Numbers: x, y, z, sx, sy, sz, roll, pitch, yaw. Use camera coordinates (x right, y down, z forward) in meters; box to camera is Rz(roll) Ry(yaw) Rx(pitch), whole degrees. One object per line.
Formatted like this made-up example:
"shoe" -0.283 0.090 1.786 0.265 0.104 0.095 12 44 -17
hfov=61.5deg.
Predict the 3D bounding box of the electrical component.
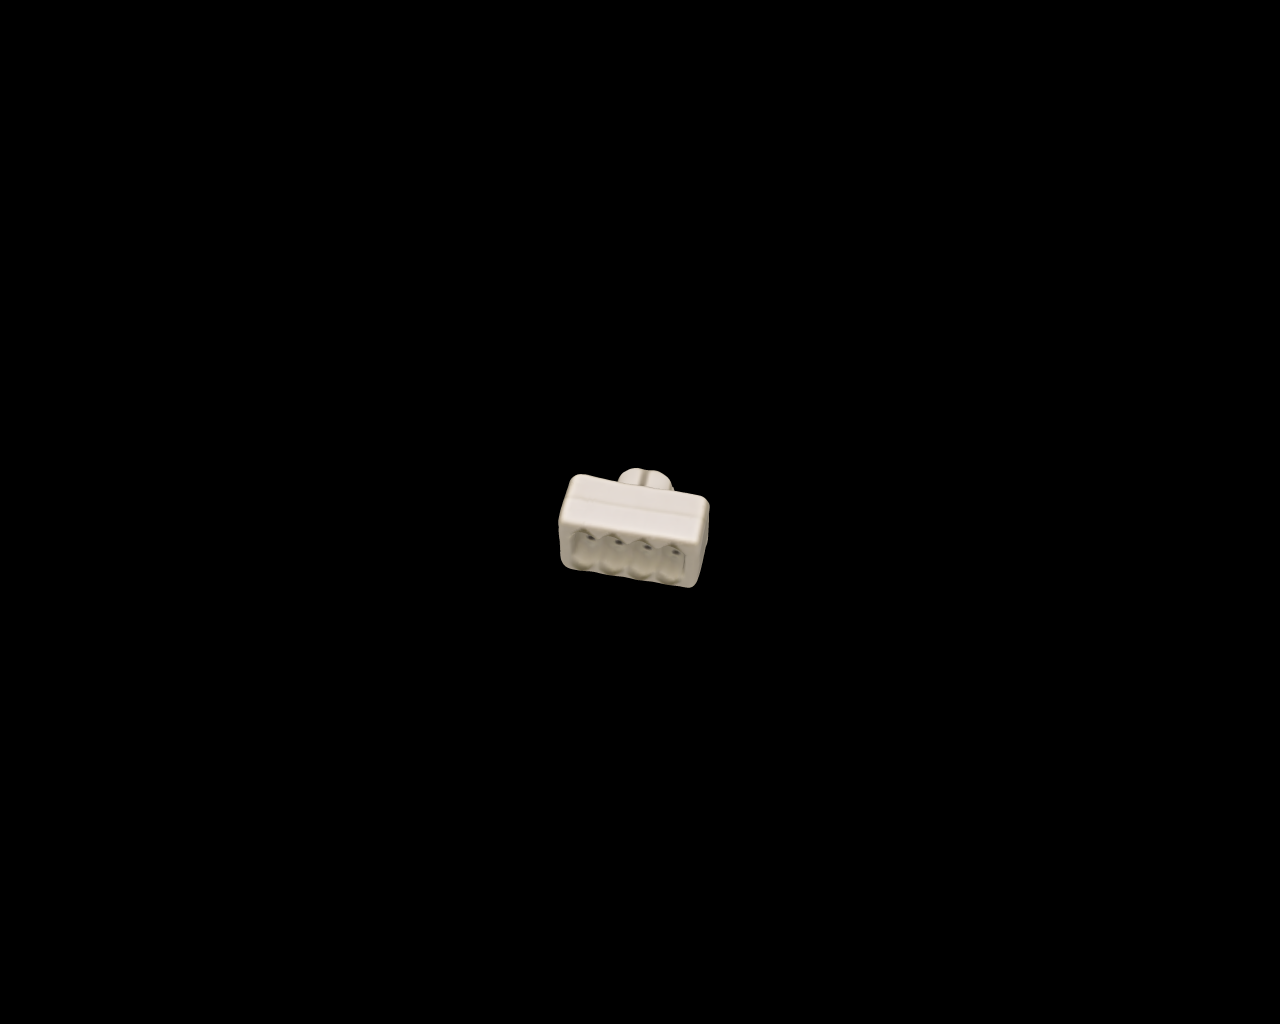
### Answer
"electrical component" 0.001 -0.003 0.650 0.083 0.076 0.047 10 -36 8
